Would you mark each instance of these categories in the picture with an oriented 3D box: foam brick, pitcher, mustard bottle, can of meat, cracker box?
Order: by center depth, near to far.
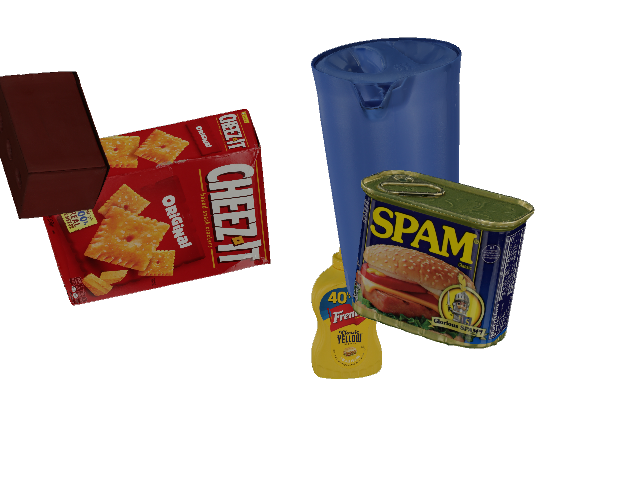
[{"bbox_3d":[0.071,0.011,0.649,0.102,0.084,0.057,17,23,28],"label":"can of meat"},{"bbox_3d":[-0.174,-0.061,0.680,0.051,0.078,0.053,-10,-27,-29],"label":"foam brick"},{"bbox_3d":[0.071,-0.065,1.002,0.149,0.243,0.145,-20,29,-28],"label":"pitcher"},{"bbox_3d":[-0.162,-0.029,1.057,0.213,0.164,0.072,-12,47,-9],"label":"cracker box"},{"bbox_3d":[0.036,0.091,1.443,0.096,0.192,0.058,-2,20,-6],"label":"mustard bottle"}]
